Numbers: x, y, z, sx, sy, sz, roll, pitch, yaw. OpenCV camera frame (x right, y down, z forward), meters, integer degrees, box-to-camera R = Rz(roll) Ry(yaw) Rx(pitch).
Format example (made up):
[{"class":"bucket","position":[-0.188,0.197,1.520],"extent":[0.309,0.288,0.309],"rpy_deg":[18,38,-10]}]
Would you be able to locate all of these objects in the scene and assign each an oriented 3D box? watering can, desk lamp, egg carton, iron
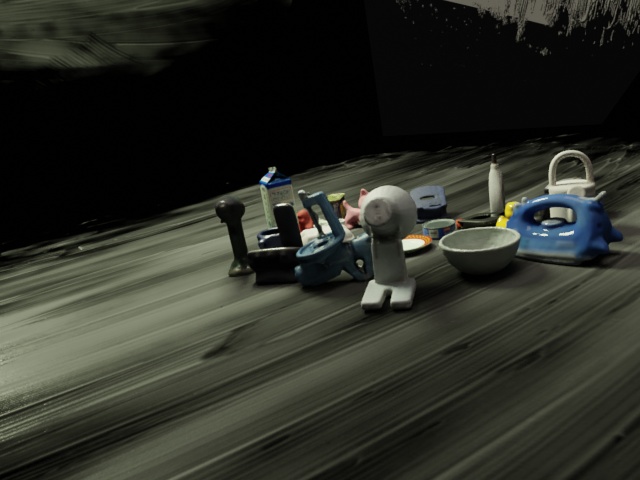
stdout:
[{"class":"watering can","position":[0.582,-0.108,1.314],"extent":[0.101,0.194,0.172],"rpy_deg":[-11,15,-2]},{"class":"desk lamp","position":[0.136,0.005,1.145],"extent":[0.117,0.214,0.203],"rpy_deg":[-6,16,15]},{"class":"egg carton","position":[0.014,0.005,1.503],"extent":[0.150,0.069,0.107],"rpy_deg":[-12,15,-7]},{"class":"iron","position":[0.486,-0.035,1.208],"extent":[0.257,0.141,0.119],"rpy_deg":[5,21,44]}]

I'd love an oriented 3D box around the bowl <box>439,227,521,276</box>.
[{"class":"bowl","position":[0.335,0.029,1.196],"extent":[0.167,0.075,0.167],"rpy_deg":[-9,15,3]}]

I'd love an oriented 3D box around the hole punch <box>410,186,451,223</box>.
[{"class":"hole punch","position":[0.320,-0.106,1.677],"extent":[0.108,0.091,0.101],"rpy_deg":[-8,15,8]}]

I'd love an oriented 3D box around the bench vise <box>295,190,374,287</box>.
[{"class":"bench vise","position":[0.034,-0.015,1.274],"extent":[0.208,0.220,0.121],"rpy_deg":[-14,16,-14]}]

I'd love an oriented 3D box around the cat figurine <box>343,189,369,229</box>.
[{"class":"cat figurine","position":[0.128,-0.097,1.715],"extent":[0.127,0.118,0.067],"rpy_deg":[-3,17,24]}]

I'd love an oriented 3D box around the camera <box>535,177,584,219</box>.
[{"class":"camera","position":[0.608,-0.104,1.465],"extent":[0.137,0.101,0.143],"rpy_deg":[-12,15,-8]}]

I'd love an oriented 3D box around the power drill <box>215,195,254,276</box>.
[{"class":"power drill","position":[-0.218,-0.019,1.474],"extent":[0.075,0.208,0.229],"rpy_deg":[-11,15,-2]}]

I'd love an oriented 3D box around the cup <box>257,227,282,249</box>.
[{"class":"cup","position":[-0.115,0.026,1.462],"extent":[0.091,0.095,0.118],"rpy_deg":[-2,17,27]}]

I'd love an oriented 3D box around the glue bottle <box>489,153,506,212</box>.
[{"class":"glue bottle","position":[0.490,-0.156,1.592],"extent":[0.037,0.173,0.078],"rpy_deg":[-3,17,24]}]

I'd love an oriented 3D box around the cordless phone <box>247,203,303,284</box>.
[{"class":"cordless phone","position":[-0.105,0.004,1.358],"extent":[0.147,0.185,0.094],"rpy_deg":[-6,16,14]}]

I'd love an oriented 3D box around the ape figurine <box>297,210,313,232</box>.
[{"class":"ape figurine","position":[-0.046,-0.044,1.679],"extent":[0.076,0.092,0.077],"rpy_deg":[-17,17,-25]}]

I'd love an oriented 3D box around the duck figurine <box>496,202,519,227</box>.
[{"class":"duck figurine","position":[0.468,-0.051,1.386],"extent":[0.078,0.086,0.104],"rpy_deg":[-15,16,-20]}]
